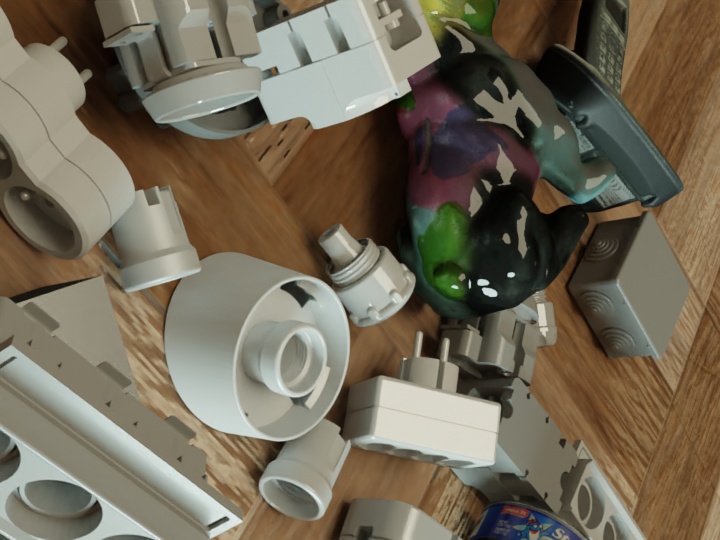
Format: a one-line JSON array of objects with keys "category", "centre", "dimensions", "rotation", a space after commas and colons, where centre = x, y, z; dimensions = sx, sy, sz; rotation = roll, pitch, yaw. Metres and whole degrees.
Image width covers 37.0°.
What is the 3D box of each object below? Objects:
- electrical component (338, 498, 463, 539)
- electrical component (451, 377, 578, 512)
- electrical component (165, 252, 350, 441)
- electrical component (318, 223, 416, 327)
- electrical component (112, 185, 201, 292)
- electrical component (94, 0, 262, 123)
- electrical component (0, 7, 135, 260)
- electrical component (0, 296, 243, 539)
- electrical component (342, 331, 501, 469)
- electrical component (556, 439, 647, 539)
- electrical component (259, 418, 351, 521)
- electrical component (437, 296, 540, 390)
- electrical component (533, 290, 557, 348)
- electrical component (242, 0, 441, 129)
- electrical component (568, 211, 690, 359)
[{"category": "electrical component", "centre": [0.029, 0.184, 0.645], "dimensions": [0.095, 0.054, 0.059], "rotation": [41, 56, -35]}, {"category": "electrical component", "centre": [0.096, 0.118, 0.726], "dimensions": [0.089, 0.056, 0.050], "rotation": [51, 51, -29]}, {"category": "electrical component", "centre": [-0.054, 0.043, 0.590], "dimensions": [0.099, 0.064, 0.099], "rotation": [-13, 107, -48]}, {"category": "electrical component", "centre": [0.000, 0.000, 0.653], "dimensions": [0.062, 0.048, 0.048], "rotation": [51, 51, -20]}, {"category": "electrical component", "centre": [-0.106, -0.016, 0.546], "dimensions": [0.040, 0.040, 0.046], "rotation": [-17, 91, -47]}, {"category": "electrical component", "centre": [-0.079, -0.103, 0.503], "dimensions": [0.078, 0.058, 0.057], "rotation": [-20, 95, -46]}, {"category": "electrical component", "centre": [-0.153, -0.079, 0.496], "dimensions": [0.138, 0.052, 0.073], "rotation": [55, 49, -25]}, {"category": "electrical component", "centre": [-0.115, 0.072, 0.421], "dimensions": [0.121, 0.079, 0.063], "rotation": [46, 24, -32]}, {"category": "electrical component", "centre": [0.040, 0.076, 0.658], "dimensions": [0.083, 0.047, 0.075], "rotation": [15, 72, -19]}, {"category": "electrical component", "centre": [0.159, 0.192, 0.775], "dimensions": [0.121, 0.063, 0.078], "rotation": [54, 49, -26]}, {"category": "electrical component", "centre": [-0.030, 0.111, 0.606], "dimensions": [0.040, 0.040, 0.046], "rotation": [54, 44, -26]}, {"category": "electrical component", "centre": [0.089, 0.044, 0.730], "dimensions": [0.078, 0.058, 0.057], "rotation": [32, 65, -40]}, {"category": "electrical component", "centre": [0.124, 0.026, 0.786], "dimensions": [0.035, 0.035, 0.061], "rotation": [1, 81, -47]}, {"category": "electrical component", "centre": [-0.011, -0.109, 0.552], "dimensions": [0.050, 0.089, 0.055], "rotation": [-39, 112, -43]}, {"category": "electrical component", "centre": [0.220, 0.014, 0.879], "dimensions": [0.099, 0.048, 0.099], "rotation": [55, 49, -26]}]
